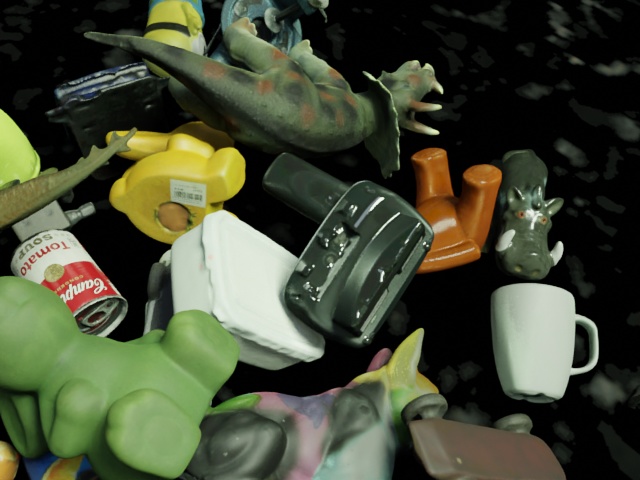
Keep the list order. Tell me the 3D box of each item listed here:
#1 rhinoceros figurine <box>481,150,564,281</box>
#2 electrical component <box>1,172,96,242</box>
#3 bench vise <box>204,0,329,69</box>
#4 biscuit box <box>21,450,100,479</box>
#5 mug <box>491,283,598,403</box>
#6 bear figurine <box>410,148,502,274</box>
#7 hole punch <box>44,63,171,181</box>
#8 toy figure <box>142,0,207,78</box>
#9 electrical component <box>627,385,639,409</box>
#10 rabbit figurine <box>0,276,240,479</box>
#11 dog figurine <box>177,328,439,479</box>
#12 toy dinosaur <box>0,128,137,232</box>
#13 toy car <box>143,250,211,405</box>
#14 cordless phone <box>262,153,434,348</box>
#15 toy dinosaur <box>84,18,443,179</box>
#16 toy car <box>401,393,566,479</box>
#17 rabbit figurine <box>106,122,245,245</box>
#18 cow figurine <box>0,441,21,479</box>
[{"bbox_3d":[0.234,-0.027,0.617,0.073,0.112,0.190,18,48,2],"label":"rhinoceros figurine"},{"bbox_3d":[-0.311,-0.033,0.586,0.102,0.045,0.078,-38,97,-25],"label":"electrical component"},{"bbox_3d":[-0.051,-0.306,0.717,0.223,0.241,0.128,-49,118,-21],"label":"bench vise"},{"bbox_3d":[-0.202,0.183,0.441,0.059,0.062,0.203,-27,64,-25],"label":"biscuit box"},{"bbox_3d":[0.226,0.110,0.548,0.110,0.080,0.107,15,66,-5],"label":"mug"},{"bbox_3d":[0.086,-0.007,0.578,0.196,0.131,0.120,-19,31,-24],"label":"bear figurine"},{"bbox_3d":[-0.247,-0.151,0.635,0.142,0.115,0.092,-25,55,-23],"label":"hole punch"},{"bbox_3d":[-0.207,-0.301,0.759,0.089,0.082,0.180,-12,62,-2],"label":"toy figure"},{"bbox_3d":[0.401,0.172,0.538,0.115,0.058,0.134,-33,66,-24],"label":"electrical component"},{"bbox_3d":[-0.168,0.090,0.383,0.170,0.159,0.121,38,44,-12],"label":"rabbit figurine"},{"bbox_3d":[0.009,0.153,0.462,0.191,0.108,0.219,38,54,1],"label":"dog figurine"},{"bbox_3d":[-0.367,0.023,0.442,0.472,0.104,0.199,-16,42,10],"label":"toy dinosaur"},{"bbox_3d":[-0.135,0.098,0.514,0.073,0.056,0.202,7,56,-12],"label":"toy car"},{"bbox_3d":[-0.001,-0.001,0.509,0.184,0.088,0.146,31,83,22],"label":"cordless phone"},{"bbox_3d":[-0.026,-0.145,0.594,0.405,0.131,0.192,-13,44,-43],"label":"toy dinosaur"},{"bbox_3d":[0.138,0.184,0.444,0.202,0.053,0.089,21,35,-37],"label":"toy car"},{"bbox_3d":[-0.154,-0.075,0.611,0.162,0.121,0.173,4,41,6],"label":"rabbit figurine"},{"bbox_3d":[-0.324,0.195,0.412,0.167,0.068,0.098,-34,60,-22],"label":"cow figurine"}]
